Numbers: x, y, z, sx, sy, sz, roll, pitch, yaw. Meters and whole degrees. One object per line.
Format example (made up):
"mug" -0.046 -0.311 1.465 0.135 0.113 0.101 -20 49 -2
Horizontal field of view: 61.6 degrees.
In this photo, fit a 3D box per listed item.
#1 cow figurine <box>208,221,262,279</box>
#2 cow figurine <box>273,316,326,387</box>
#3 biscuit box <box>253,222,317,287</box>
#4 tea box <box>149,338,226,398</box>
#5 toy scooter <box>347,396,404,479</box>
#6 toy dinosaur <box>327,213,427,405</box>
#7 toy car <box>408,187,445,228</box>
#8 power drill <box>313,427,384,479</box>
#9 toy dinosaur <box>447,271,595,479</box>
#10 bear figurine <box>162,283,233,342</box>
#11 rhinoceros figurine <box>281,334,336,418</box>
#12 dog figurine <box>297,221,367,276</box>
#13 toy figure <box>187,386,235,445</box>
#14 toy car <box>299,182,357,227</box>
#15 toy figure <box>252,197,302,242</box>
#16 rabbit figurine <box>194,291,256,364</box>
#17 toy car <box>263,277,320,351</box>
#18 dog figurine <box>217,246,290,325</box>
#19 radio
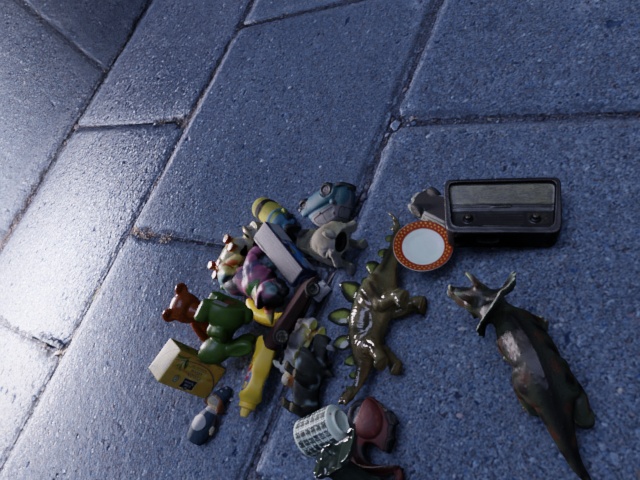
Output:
"cow figurine" -0.218 0.033 1.528 0.195 0.127 0.086 -57 43 13
"cow figurine" -0.062 0.262 1.283 0.098 0.068 0.167 8 64 46
"biscuit box" -0.091 0.039 1.396 0.062 0.059 0.203 -54 53 19
"tea box" -0.337 0.330 1.376 0.068 0.169 0.098 30 85 44
"toy scooter" 0.112 0.406 1.055 0.135 0.075 0.184 0 66 37
"toy dinosaur" 0.127 0.140 1.198 0.199 0.105 0.471 5 61 43
"toy car" 0.287 -0.061 1.235 0.073 0.056 0.202 -44 42 -10
"power drill" 0.107 0.430 0.960 0.232 0.207 0.086 -41 17 29
"toy dinosaur" 0.361 0.209 0.912 0.131 0.192 0.405 -36 45 15
"bear figurine" -0.303 0.200 1.416 0.132 0.195 0.120 8 65 39
"rhinoceros figurine" -0.020 0.304 1.199 0.073 0.112 0.190 169 114 -67
"dog figurine" -0.004 0.000 1.343 0.191 0.172 0.121 15 61 34
"toy figure" -0.272 0.434 1.342 0.064 0.057 0.154 29 78 5
"toy car" 0.026 -0.082 1.419 0.162 0.109 0.103 -30 65 29
"toy figure" -0.125 -0.064 1.526 0.082 0.089 0.180 -44 43 -2
"rabbit figurine" -0.238 0.232 1.338 0.121 0.159 0.170 -91 19 -79
"toy car" -0.063 0.174 1.268 0.202 0.053 0.089 -55 10 -25
"dog figurine" -0.174 0.128 1.393 0.192 0.108 0.219 -24 39 7
"radio" 0.374 -0.055 1.111 0.230 0.073 0.131 0 62 17
